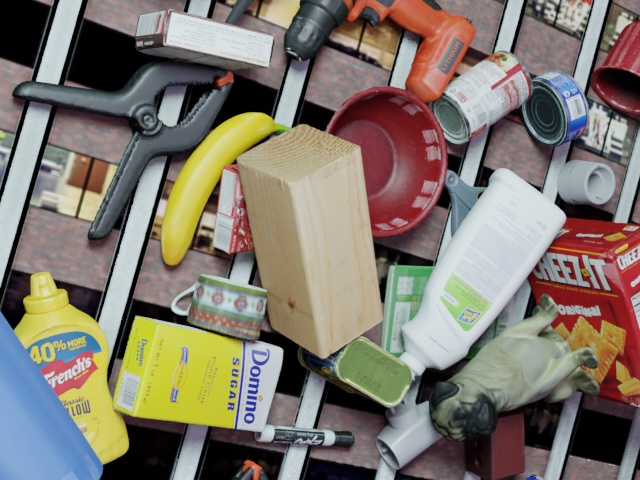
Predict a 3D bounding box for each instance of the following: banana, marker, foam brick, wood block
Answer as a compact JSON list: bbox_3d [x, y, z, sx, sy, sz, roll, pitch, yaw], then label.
[{"bbox_3d":[-0.106,-0.065,1.082,0.197,0.037,0.069,-49,115,-15],"label":"banana"},{"bbox_3d":[-0.015,0.216,1.173,0.120,0.020,0.020,10,91,-29],"label":"marker"},{"bbox_3d":[0.209,0.240,1.275,0.051,0.053,0.078,-6,98,-27],"label":"foam brick"},{"bbox_3d":[-0.008,0.002,1.073,0.090,0.091,0.206,-31,128,-30],"label":"wood block"}]

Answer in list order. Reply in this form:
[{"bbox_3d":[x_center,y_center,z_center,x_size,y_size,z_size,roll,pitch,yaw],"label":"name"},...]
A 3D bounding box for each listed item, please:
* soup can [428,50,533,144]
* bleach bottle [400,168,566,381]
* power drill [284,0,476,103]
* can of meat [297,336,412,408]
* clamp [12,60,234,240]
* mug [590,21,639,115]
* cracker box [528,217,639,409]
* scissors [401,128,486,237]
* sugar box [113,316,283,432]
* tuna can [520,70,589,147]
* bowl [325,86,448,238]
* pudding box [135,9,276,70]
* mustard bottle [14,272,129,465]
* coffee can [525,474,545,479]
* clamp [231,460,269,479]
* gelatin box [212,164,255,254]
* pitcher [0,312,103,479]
[{"bbox_3d":[0.181,-0.161,1.208,0.102,0.069,0.068,-35,110,-20],"label":"soup can"},{"bbox_3d":[0.165,0.046,1.201,0.102,0.068,0.251,38,83,6],"label":"bleach bottle"},{"bbox_3d":[0.067,-0.229,1.144,0.187,0.057,0.184,36,78,-26],"label":"power drill"},{"bbox_3d":[0.040,0.135,1.155,0.102,0.084,0.057,33,80,-27],"label":"can of meat"},{"bbox_3d":[-0.181,-0.122,1.037,0.209,0.036,0.164,-38,110,-18],"label":"clamp"},{"bbox_3d":[0.395,-0.206,1.313,0.081,0.093,0.117,-58,148,-16],"label":"mug"},{"bbox_3d":[0.333,0.086,1.262,0.072,0.164,0.213,-29,108,-25],"label":"cracker box"},{"bbox_3d":[0.146,-0.049,1.231,0.201,0.016,0.096,29,82,-27],"label":"scissors"},{"bbox_3d":[-0.117,0.137,1.068,0.175,0.048,0.093,17,87,-44],"label":"sugar box"},{"bbox_3d":[0.273,-0.153,1.247,0.033,0.086,0.086,-23,106,-23],"label":"tuna can"},{"bbox_3d":[0.058,-0.085,1.157,0.161,0.055,0.162,-3,97,-28],"label":"bowl"},{"bbox_3d":[-0.112,-0.193,1.035,0.113,0.090,0.039,6,93,-28],"label":"pudding box"},{"bbox_3d":[-0.247,0.124,1.016,0.096,0.058,0.191,-14,101,-21],"label":"mustard bottle"},{"bbox_3d":[0.241,0.367,1.278,0.140,0.103,0.102,-40,112,-19],"label":"coffee can"},{"bbox_3d":[-0.073,0.326,1.142,0.120,0.039,0.171,18,87,-29],"label":"clamp"},{"bbox_3d":[-0.069,-0.034,1.089,0.073,0.030,0.089,-9,115,-46],"label":"gelatin box"},{"bbox_3d":[-0.308,0.144,0.928,0.144,0.149,0.243,-39,101,-27],"label":"pitcher"}]
